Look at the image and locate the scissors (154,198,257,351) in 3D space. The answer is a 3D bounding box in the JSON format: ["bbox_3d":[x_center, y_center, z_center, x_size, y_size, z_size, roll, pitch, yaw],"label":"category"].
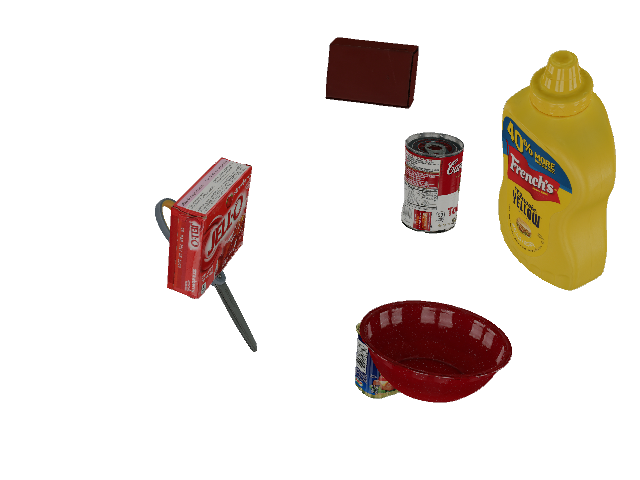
[{"bbox_3d":[-0.116,0.026,1.240,0.016,0.201,0.096,-28,15,41],"label":"scissors"}]

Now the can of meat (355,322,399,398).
[{"bbox_3d":[0.093,0.144,1.346,0.101,0.084,0.058,-12,30,-29],"label":"can of meat"}]

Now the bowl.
[{"bbox_3d":[0.119,0.124,1.132,0.162,0.055,0.162,5,24,-3],"label":"bowl"}]

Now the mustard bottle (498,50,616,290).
[{"bbox_3d":[0.167,-0.055,0.758,0.058,0.191,0.096,-25,51,-13],"label":"mustard bottle"}]

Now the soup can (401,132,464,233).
[{"bbox_3d":[0.130,-0.067,1.257,0.068,0.102,0.068,1,27,-1],"label":"soup can"}]

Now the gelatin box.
[{"bbox_3d":[-0.083,-0.010,0.802,0.030,0.073,0.089,17,33,12],"label":"gelatin box"}]

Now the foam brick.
[{"bbox_3d":[0.047,-0.152,0.967,0.078,0.051,0.053,8,18,9],"label":"foam brick"}]
